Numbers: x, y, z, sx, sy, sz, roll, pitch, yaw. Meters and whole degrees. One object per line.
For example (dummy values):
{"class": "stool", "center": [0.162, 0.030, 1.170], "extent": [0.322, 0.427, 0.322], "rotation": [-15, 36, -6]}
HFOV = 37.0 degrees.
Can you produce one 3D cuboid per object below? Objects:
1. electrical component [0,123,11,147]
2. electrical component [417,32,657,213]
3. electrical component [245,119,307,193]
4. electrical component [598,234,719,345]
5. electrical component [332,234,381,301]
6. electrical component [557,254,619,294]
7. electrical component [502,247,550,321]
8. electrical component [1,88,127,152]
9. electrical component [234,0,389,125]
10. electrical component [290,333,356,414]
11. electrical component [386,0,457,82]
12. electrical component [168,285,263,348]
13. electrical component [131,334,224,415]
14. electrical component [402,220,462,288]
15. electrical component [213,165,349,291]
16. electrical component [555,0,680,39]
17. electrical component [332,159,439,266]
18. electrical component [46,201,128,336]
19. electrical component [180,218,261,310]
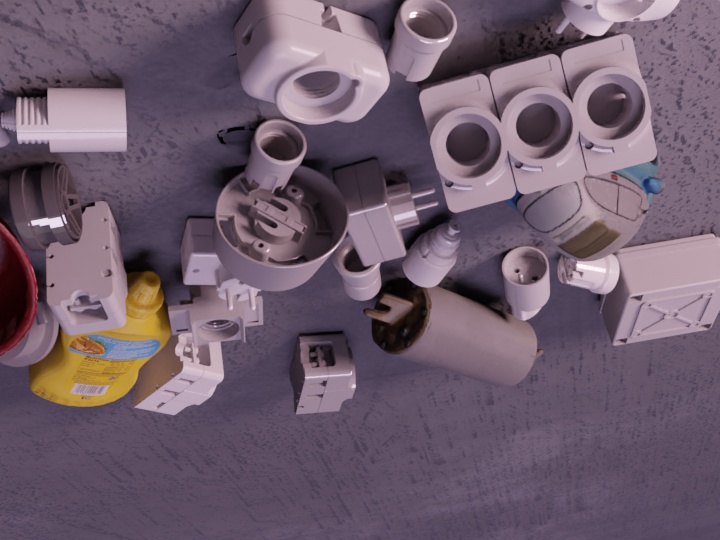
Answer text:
{"class": "electrical component", "center": [-0.275, -0.095, 0.714], "extent": [0.066, 0.048, 0.055], "rotation": [-11, 156, 1]}
{"class": "electrical component", "center": [0.124, -0.105, 0.765], "extent": [0.150, 0.089, 0.061], "rotation": [-15, -167, 6]}
{"class": "electrical component", "center": [-0.065, -0.084, 0.805], "extent": [0.040, 0.040, 0.046], "rotation": [1, 152, -19]}
{"class": "electrical component", "center": [0.303, 0.021, 1.075], "extent": [0.109, 0.056, 0.108], "rotation": [-10, 149, -3]}
{"class": "electrical component", "center": [0.000, 0.000, 0.960], "extent": [0.044, 0.044, 0.065], "rotation": [-11, 154, 0]}
{"class": "electrical component", "center": [0.218, 0.000, 1.032], "extent": [0.046, 0.040, 0.040], "rotation": [10, 143, -21]}
{"class": "electrical component", "center": [0.161, 0.016, 1.034], "extent": [0.043, 0.043, 0.081], "rotation": [-13, 149, 4]}
{"class": "electrical component", "center": [-0.200, -0.101, 0.728], "extent": [0.081, 0.043, 0.043], "rotation": [-2, 148, -14]}
{"class": "electrical component", "center": [-0.031, -0.136, 0.710], "extent": [0.095, 0.059, 0.054], "rotation": [11, 143, -32]}
{"class": "electrical component", "center": [-0.038, 0.108, 1.113], "extent": [0.056, 0.050, 0.089], "rotation": [-3, 148, -13]}
{"class": "electrical component", "center": [0.039, -0.154, 0.723], "extent": [0.040, 0.040, 0.046], "rotation": [-1, 153, -16]}
{"class": "electrical component", "center": [-0.127, 0.029, 0.944], "extent": [0.081, 0.063, 0.042], "rotation": [-6, 147, -9]}
{"class": "electrical component", "center": [-0.178, 0.101, 1.058], "extent": [0.056, 0.050, 0.089], "rotation": [19, 138, -40]}
{"class": "electrical component", "center": [0.068, -0.017, 0.953], "extent": [0.040, 0.040, 0.078], "rotation": [4, 146, -24]}
{"class": "electrical component", "center": [-0.064, -0.034, 0.830], "extent": [0.099, 0.099, 0.064], "rotation": [0, 153, -18]}
{"class": "electrical component", "center": [0.160, -0.182, 0.711], "extent": [0.077, 0.044, 0.079], "rotation": [6, 145, -26]}
{"class": "electrical component", "center": [0.026, -0.050, 0.879], "extent": [0.076, 0.047, 0.083], "rotation": [-15, 149, 6]}
{"class": "electrical component", "center": [-0.214, 0.001, 0.845], "extent": [0.050, 0.089, 0.055], "rotation": [-9, 149, -3]}
{"class": "electrical component", "center": [-0.102, 0.001, 0.894], "extent": [0.083, 0.075, 0.047], "rotation": [1, 147, -18]}
